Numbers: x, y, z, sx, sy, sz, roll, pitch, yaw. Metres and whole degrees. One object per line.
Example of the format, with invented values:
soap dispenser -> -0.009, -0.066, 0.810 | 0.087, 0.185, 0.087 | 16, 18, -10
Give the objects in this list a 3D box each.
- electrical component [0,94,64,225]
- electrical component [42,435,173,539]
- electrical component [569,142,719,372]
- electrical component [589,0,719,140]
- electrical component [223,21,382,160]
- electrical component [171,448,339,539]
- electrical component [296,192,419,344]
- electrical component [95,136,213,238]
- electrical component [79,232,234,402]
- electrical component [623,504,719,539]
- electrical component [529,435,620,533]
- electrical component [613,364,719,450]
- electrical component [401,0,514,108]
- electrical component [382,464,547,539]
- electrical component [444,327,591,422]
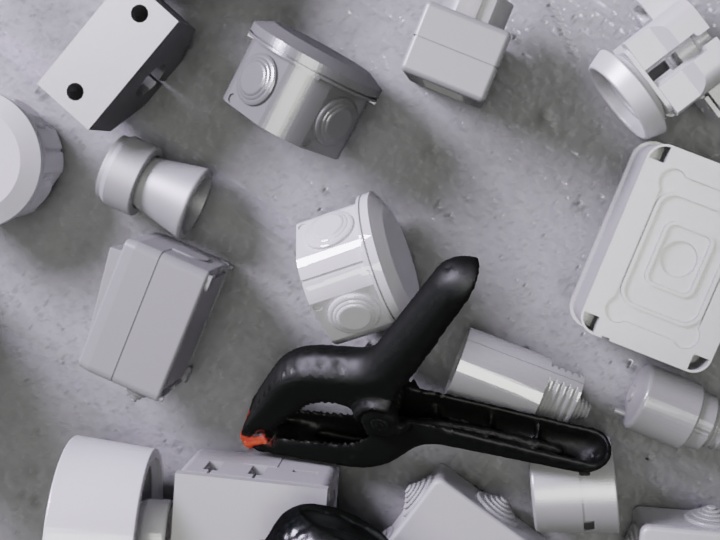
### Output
electrical component -> -0.220, -0.066, 0.637 | 0.080, 0.051, 0.080 | 1, 96, 5
electrical component -> -0.141, 0.152, 0.627 | 0.060, 0.108, 0.108 | 4, 96, -1
electrical component -> 0.173, -0.009, 0.603 | 0.078, 0.057, 0.113 | 22, 98, 3
electrical component -> 0.165, -0.109, 0.593 | 0.057, 0.058, 0.078 | -38, 92, 5
electrical component -> -0.032, -0.102, 0.602 | 0.080, 0.080, 0.051 | 30, 103, 2
electrical component -> -0.064, 0.189, 0.643 | 0.089, 0.061, 0.150 | 5, 96, 5
electrical component -> 0.000, 0.000, 0.609 | 0.051, 0.080, 0.080 | -18, 94, 13
electrical component -> -0.121, -0.050, 0.632 | 0.055, 0.045, 0.045 | 24, 98, 3
electrical component -> -0.125, 0.030, 0.632 | 0.061, 0.061, 0.096 | 23, 98, 2
electrical component -> 0.201, 0.187, 0.625 | 0.100, 0.048, 0.099 | 4, 96, 5
electrical component -> 0.124, 0.125, 0.624 | 0.047, 0.055, 0.055 | -5, 95, 10
electrical component -> 0.189, 0.084, 0.620 | 0.078, 0.040, 0.040 | 22, 98, 2
electrical component -> 0.060, -0.133, 0.587 | 0.047, 0.083, 0.075 | 22, 98, 3
electrical component -> 0.056, 0.176, 0.637 | 0.100, 0.048, 0.099 | 36, 98, 1
electrical component -> 0.094, 0.068, 0.625 | 0.081, 0.043, 0.043 | 21, 98, 3
